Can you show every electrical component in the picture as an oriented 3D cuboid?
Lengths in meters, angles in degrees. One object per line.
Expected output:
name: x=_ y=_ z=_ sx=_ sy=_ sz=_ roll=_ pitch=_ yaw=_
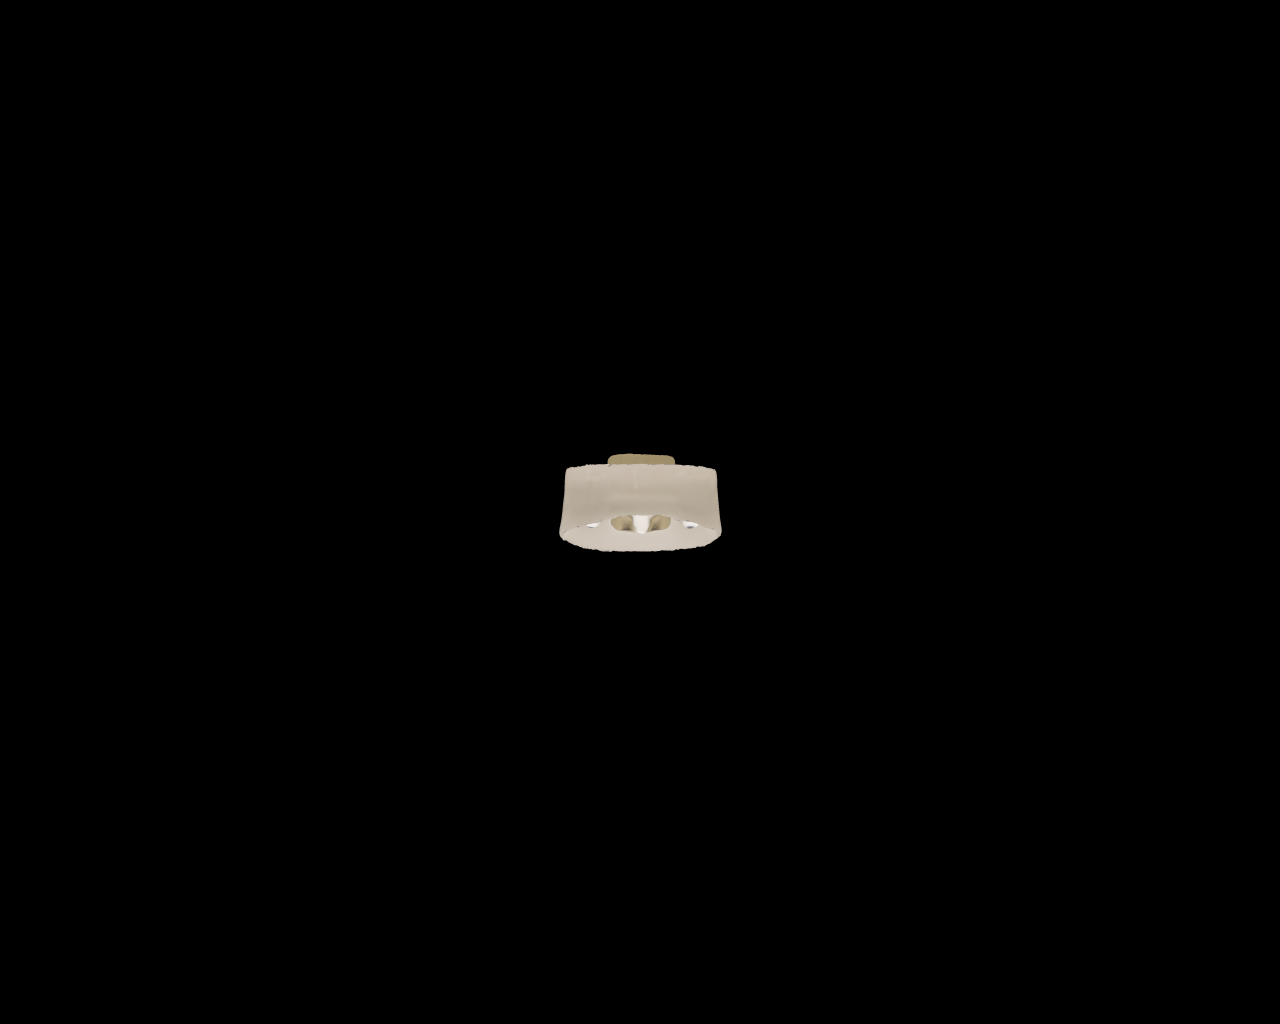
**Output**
electrical component: x=0.001 y=-0.003 z=0.650 sx=0.099 sy=0.064 sz=0.099 roll=0 pitch=0 yaw=0
